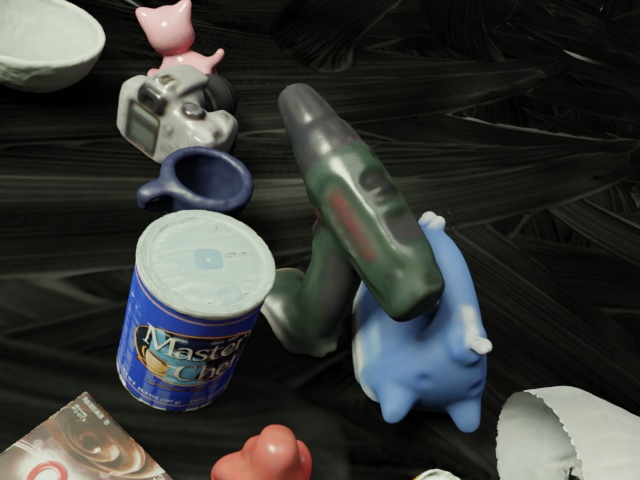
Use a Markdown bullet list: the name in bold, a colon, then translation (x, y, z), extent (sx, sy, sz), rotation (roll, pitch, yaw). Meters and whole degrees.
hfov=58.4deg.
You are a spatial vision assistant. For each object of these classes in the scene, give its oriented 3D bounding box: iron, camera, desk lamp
- **iron**: translation (0.107, 0.053, 0.582), extent (0.119, 0.141, 0.258), rotation (12, 43, -16)
- **camera**: translation (-0.148, -0.155, 0.695), extent (0.143, 0.100, 0.137), rotation (36, 42, 11)
- **desk lamp**: translation (0.211, 0.196, 0.435), extent (0.204, 0.213, 0.117), rotation (8, 44, -21)

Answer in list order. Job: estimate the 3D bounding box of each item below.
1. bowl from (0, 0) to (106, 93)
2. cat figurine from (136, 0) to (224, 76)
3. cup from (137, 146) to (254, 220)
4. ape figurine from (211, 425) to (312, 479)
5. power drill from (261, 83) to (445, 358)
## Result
- **bowl**: translation (-0.347, -0.227, 0.684), extent (0.168, 0.074, 0.167), rotation (15, 42, -14)
- **cat figurine**: translation (-0.184, -0.260, 0.770), extent (0.127, 0.117, 0.067), rotation (31, 41, 5)
- **cup**: translation (-0.132, -0.030, 0.579), extent (0.118, 0.095, 0.091), rotation (-19, 58, -40)
- **ape figurine**: translation (-0.038, 0.170, 0.424), extent (0.078, 0.092, 0.076), rotation (14, 43, -15)
- **power drill**: translation (0.005, 0.002, 0.531), extent (0.076, 0.208, 0.229), rotation (-18, 58, -39)
